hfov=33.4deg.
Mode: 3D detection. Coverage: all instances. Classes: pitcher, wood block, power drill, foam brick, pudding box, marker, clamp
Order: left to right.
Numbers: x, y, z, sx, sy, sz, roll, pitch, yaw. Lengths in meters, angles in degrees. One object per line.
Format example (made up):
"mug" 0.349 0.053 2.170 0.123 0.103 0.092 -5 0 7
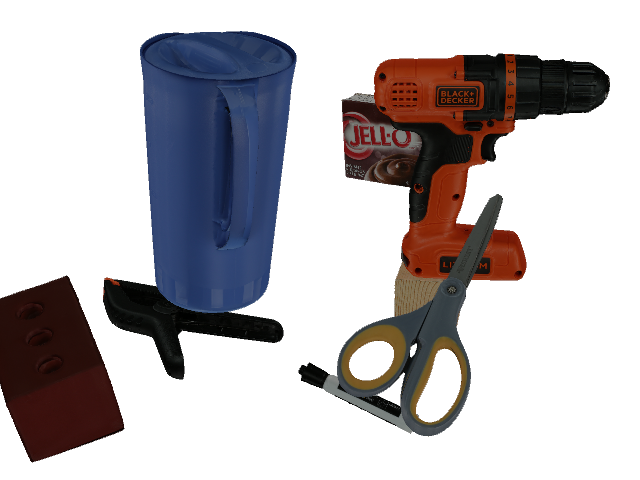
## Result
"foam brick" -0.145 0.068 0.573 0.053 0.051 0.078 -20 43 -16
"clamp" -0.167 0.088 1.150 0.210 0.036 0.164 18 21 27
"pitcher" -0.092 -0.055 0.952 0.145 0.243 0.149 16 31 21
"marker" 0.034 0.146 0.998 0.121 0.020 0.020 24 7 15
"pudding box" 0.079 -0.108 1.158 0.114 0.090 0.039 10 28 30
"wood block" 0.172 0.061 1.624 0.091 0.090 0.206 4 22 11
"power drill" 0.136 -0.061 0.874 0.184 0.188 0.057 2 24 7

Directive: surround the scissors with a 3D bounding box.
"scissors" 0.069 0.040 0.729 0.096 0.201 0.016 7 -37 8
